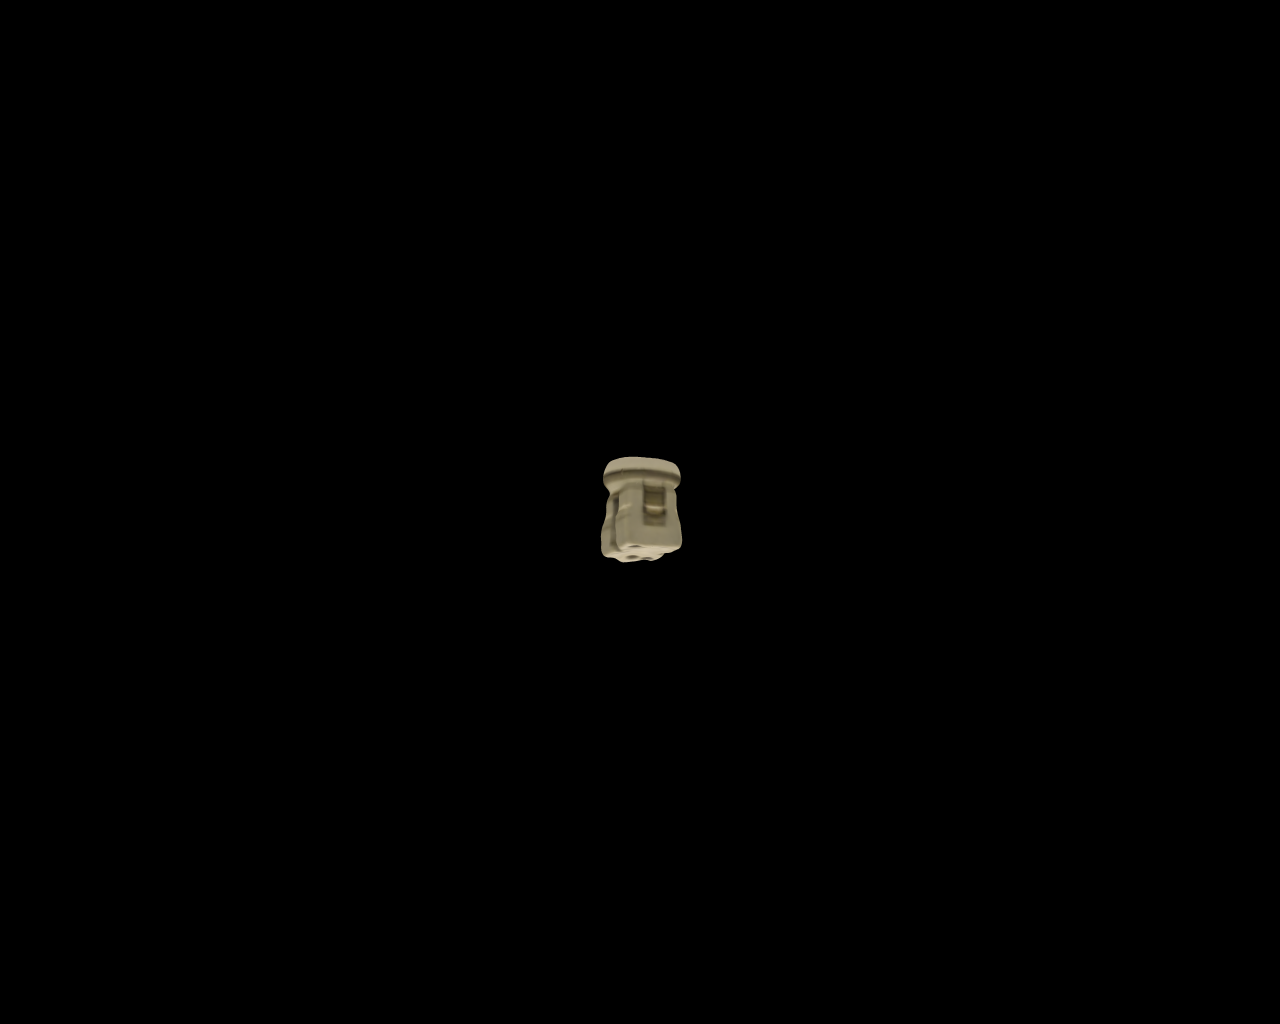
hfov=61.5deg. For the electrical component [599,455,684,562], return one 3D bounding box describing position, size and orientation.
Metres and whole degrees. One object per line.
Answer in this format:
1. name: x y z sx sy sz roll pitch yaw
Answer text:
1. electrical component: 0.001 -0.003 0.650 0.048 0.055 0.066 6 -15 -23
